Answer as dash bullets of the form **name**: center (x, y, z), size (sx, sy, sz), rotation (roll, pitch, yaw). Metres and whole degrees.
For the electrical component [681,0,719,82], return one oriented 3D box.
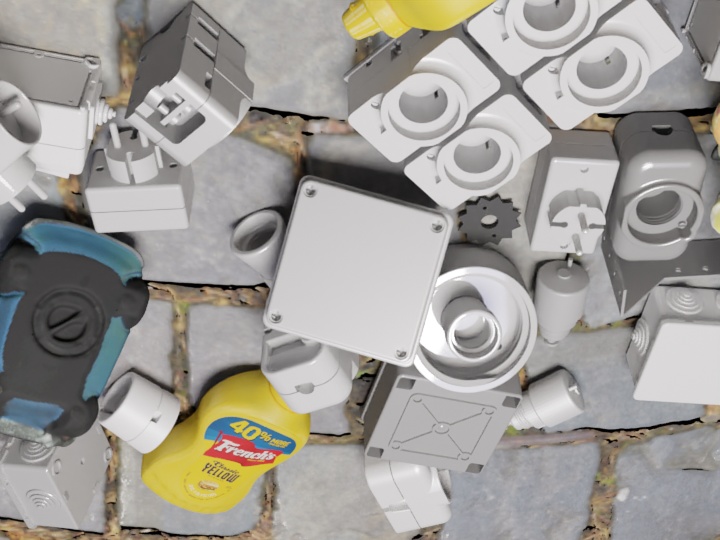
- **electrical component**: center (0.243, -0.157, 0.658), size (0.061, 0.061, 0.096), rotation (4, 132, -5)

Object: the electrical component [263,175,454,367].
- **electrical component**: center (0.000, 0.000, 0.751), size (0.109, 0.056, 0.108), rotation (16, 93, 5)

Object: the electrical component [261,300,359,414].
- **electrical component**: center (-0.037, 0.059, 0.824), size (0.054, 0.095, 0.059), rotation (-19, 130, 15)

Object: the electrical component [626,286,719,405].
- **electrical component**: center (0.268, 0.060, 0.862), size (0.100, 0.048, 0.099), rotation (4, 132, -5)

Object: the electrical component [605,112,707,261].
- **electrical component**: center (0.205, -0.054, 0.751), size (0.054, 0.059, 0.095), rotation (-1, 132, 0)

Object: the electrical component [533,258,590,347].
- **electrical component**: center (0.154, 0.029, 0.837), size (0.040, 0.040, 0.078), rotation (0, 132, -1)

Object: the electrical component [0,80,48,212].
- **electrical component**: center (-0.226, -0.066, 0.656), size (0.077, 0.044, 0.079), rotation (-25, 128, 20)

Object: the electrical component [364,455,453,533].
- **electrical component**: center (0.047, 0.188, 0.969), size (0.059, 0.053, 0.095), rotation (-16, 130, 13)

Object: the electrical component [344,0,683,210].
- **electrical component**: center (0.094, -0.128, 0.682), size (0.186, 0.060, 0.105), rotation (-34, 124, 26)

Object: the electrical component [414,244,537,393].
- **electrical component**: center (0.080, 0.040, 0.805), size (0.108, 0.060, 0.108), rotation (-1, 106, -5)

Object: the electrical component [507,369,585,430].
- **electrical component**: center (0.154, 0.115, 0.915), size (0.078, 0.040, 0.040), rotation (-30, 126, 23)

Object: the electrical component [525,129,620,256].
- **electrical component**: center (0.149, -0.043, 0.750), size (0.047, 0.075, 0.083), rotation (3, 132, -3)

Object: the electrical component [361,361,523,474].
- **electrical component**: center (0.067, 0.112, 0.899), size (0.109, 0.056, 0.108), rotation (11, 131, -11)

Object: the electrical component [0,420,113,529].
- **electrical component**: center (-0.255, 0.160, 0.910), size (0.048, 0.099, 0.099), rotation (2, 133, 14)

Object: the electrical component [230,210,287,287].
- **electrical component**: center (-0.062, -0.008, 0.801), size (0.044, 0.044, 0.065), rotation (-20, 134, 16)

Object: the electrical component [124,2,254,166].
- **electrical component**: center (-0.104, -0.114, 0.671), size (0.050, 0.089, 0.056), rotation (-34, 124, 26)

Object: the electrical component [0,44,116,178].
- **electrical component**: center (-0.208, -0.102, 0.699), size (0.096, 0.061, 0.061), rotation (9, 131, -9)

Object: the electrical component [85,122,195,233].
- **electrical component**: center (-0.153, -0.070, 0.738), size (0.066, 0.047, 0.076), rotation (-3, 132, 1)

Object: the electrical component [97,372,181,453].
- **electrical component**: center (-0.187, 0.118, 0.903), size (0.047, 0.055, 0.055), rotation (38, 121, -25)
